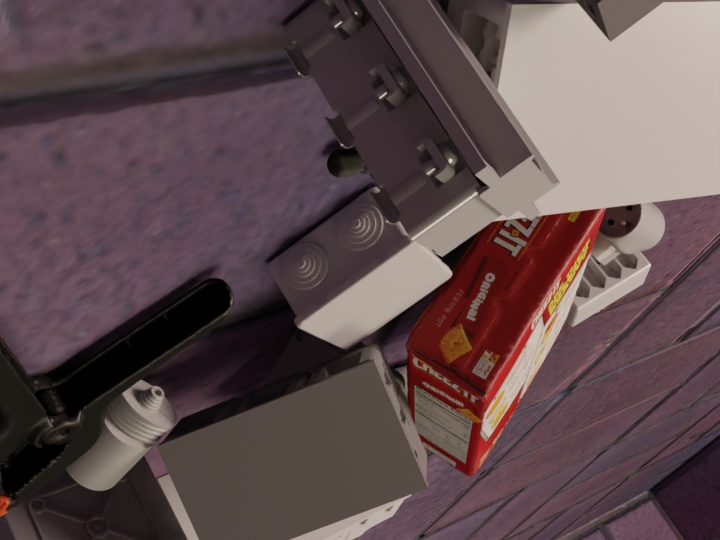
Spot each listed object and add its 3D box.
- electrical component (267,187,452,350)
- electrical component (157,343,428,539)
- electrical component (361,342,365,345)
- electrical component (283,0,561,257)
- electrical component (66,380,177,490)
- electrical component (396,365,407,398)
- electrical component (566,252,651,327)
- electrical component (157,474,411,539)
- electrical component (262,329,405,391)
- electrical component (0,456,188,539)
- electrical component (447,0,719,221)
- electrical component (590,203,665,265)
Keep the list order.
[{"bbox_3d":[0.000,0.000,0.674,0.100,0.048,0.100,-36,158,8],"label":"electrical component"},{"bbox_3d":[-0.041,0.118,0.702,0.150,0.089,0.061,-22,-173,7],"label":"electrical component"},{"bbox_3d":[-0.007,0.085,0.831,0.066,0.055,0.048,-23,156,-22],"label":"electrical component"},{"bbox_3d":[0.022,-0.071,0.459,0.063,0.121,0.079,-36,158,14],"label":"electrical component"},{"bbox_3d":[-0.152,0.102,0.691,0.081,0.043,0.043,-45,155,27],"label":"electrical component"},{"bbox_3d":[0.036,0.129,0.983,0.059,0.053,0.095,-11,150,-42],"label":"electrical component"},{"bbox_3d":[0.212,0.015,0.981,0.083,0.047,0.075,-29,155,-13],"label":"electrical component"},{"bbox_3d":[-0.067,0.196,0.918,0.186,0.105,0.060,-21,156,-25],"label":"electrical component"},{"bbox_3d":[-0.032,0.103,0.773,0.113,0.078,0.057,-59,155,9],"label":"electrical component"},{"bbox_3d":[-0.185,0.189,0.744,0.109,0.108,0.056,-17,151,-33],"label":"electrical component"},{"bbox_3d":[0.130,-0.093,0.554,0.186,0.060,0.105,-8,121,-26],"label":"electrical component"},{"bbox_3d":[0.207,-0.031,0.891,0.079,0.044,0.077,-40,157,19],"label":"electrical component"}]
